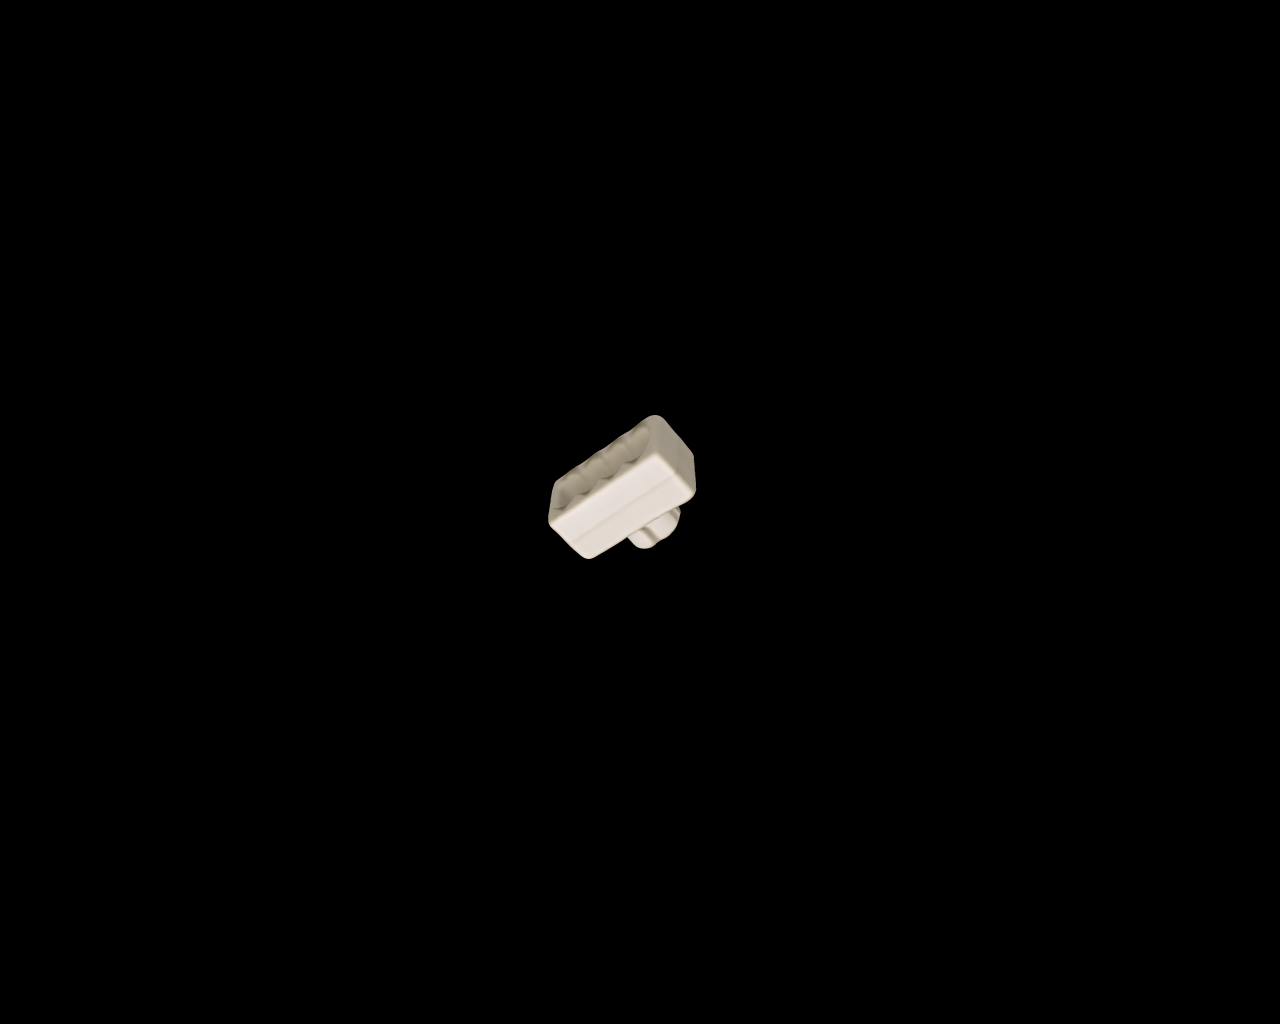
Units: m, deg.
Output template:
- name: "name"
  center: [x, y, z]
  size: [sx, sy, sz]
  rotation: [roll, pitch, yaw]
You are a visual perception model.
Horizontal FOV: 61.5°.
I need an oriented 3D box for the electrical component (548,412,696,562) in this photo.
- name: "electrical component"
  center: [0.001, -0.003, 0.650]
  size: [0.083, 0.075, 0.047]
  rotation: [-33, 29, 21]
